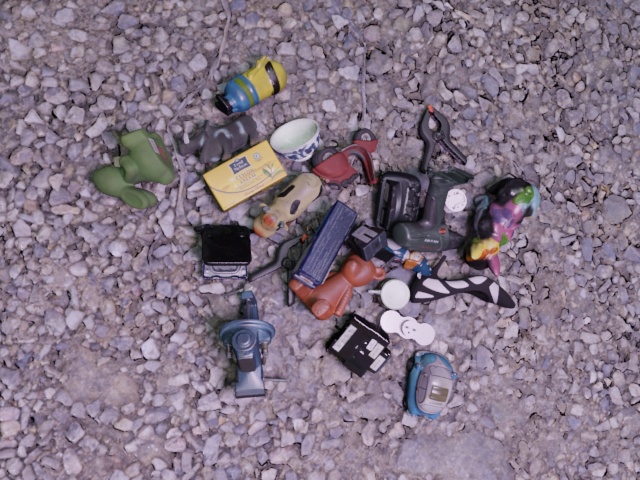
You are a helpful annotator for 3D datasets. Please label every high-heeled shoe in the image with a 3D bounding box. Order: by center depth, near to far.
[{"bbox_3d":[0.343,0.143,1.298,0.249,0.086,0.145,32,84,0],"label":"high-heeled shoe"}]

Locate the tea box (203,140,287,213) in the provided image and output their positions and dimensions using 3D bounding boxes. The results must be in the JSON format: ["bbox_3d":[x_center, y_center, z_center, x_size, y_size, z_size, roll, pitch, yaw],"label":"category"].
[{"bbox_3d":[-0.173,-0.144,1.242,0.170,0.068,0.098,-32,92,-9],"label":"tea box"}]

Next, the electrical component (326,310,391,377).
[{"bbox_3d":[0.097,0.246,1.243,0.134,0.058,0.115,39,103,-4],"label":"electrical component"}]

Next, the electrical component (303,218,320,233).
[{"bbox_3d":[-0.002,-0.002,1.253,0.045,0.078,0.102,-28,90,-6],"label":"electrical component"}]

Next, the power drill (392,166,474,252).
[{"bbox_3d":[0.279,-0.064,1.240,0.232,0.086,0.207,-5,128,-33],"label":"power drill"}]

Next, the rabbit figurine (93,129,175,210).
[{"bbox_3d":[-0.415,-0.144,1.198,0.170,0.121,0.159,-27,98,8],"label":"rabbit figurine"}]

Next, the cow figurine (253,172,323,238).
[{"bbox_3d":[-0.073,-0.077,1.223,0.195,0.127,0.085,-44,90,-12],"label":"cow figurine"}]

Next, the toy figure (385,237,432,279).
[{"bbox_3d":[0.195,0.039,1.274,0.155,0.057,0.064,24,70,13],"label":"toy figure"}]

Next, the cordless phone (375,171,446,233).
[{"bbox_3d":[0.229,-0.087,1.286,0.184,0.089,0.146,0,111,-18],"label":"cordless phone"}]

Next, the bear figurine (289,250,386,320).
[{"bbox_3d":[0.047,0.094,1.230,0.196,0.131,0.120,-39,64,-4],"label":"bear figurine"}]

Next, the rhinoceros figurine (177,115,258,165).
[{"bbox_3d":[-0.232,-0.230,1.237,0.190,0.073,0.112,-23,91,-10],"label":"rhinoceros figurine"}]

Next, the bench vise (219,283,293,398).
[{"bbox_3d":[-0.152,0.214,1.180,0.129,0.223,0.241,-11,54,6],"label":"bench vise"}]

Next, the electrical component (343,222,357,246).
[{"bbox_3d":[0.073,-0.020,1.295,0.094,0.021,0.063,-25,89,-10],"label":"electrical component"}]

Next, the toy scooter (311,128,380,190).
[{"bbox_3d":[0.075,-0.175,1.283,0.184,0.075,0.135,-29,92,-15],"label":"toy scooter"}]

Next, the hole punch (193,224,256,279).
[{"bbox_3d":[-0.214,0.029,1.220,0.142,0.092,0.116,0,55,-11],"label":"hole punch"}]

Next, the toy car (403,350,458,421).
[{"bbox_3d":[0.259,0.343,1.256,0.109,0.103,0.161,17,81,-7],"label":"toy car"}]

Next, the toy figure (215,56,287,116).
[{"bbox_3d":[-0.158,-0.354,1.256,0.180,0.082,0.089,-44,112,-17],"label":"toy figure"}]

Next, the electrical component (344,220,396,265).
[{"bbox_3d":[0.118,0.011,1.229,0.075,0.119,0.047,-36,133,-18],"label":"electrical component"}]

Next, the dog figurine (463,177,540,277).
[{"bbox_3d":[0.420,-0.024,1.261,0.108,0.191,0.219,35,51,-12],"label":"dog figurine"}]

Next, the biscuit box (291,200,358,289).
[{"bbox_3d":[0.013,0.008,1.185,0.063,0.059,0.203,35,61,-9],"label":"biscuit box"}]
